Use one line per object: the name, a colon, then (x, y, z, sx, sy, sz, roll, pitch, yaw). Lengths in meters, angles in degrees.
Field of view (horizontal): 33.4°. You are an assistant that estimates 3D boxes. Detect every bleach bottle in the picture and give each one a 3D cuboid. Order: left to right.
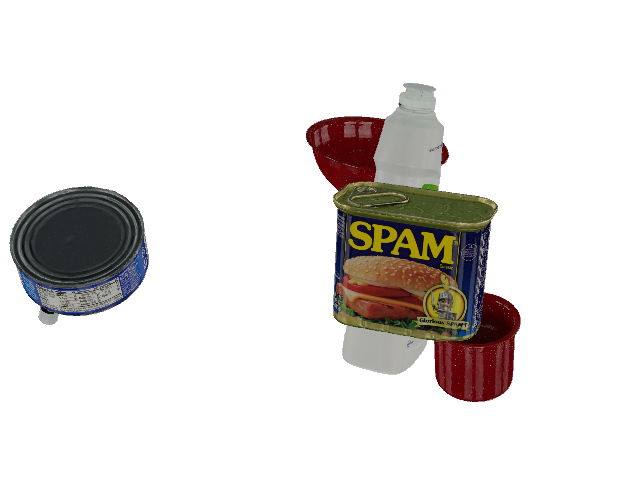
bleach bottle: (0.072, -0.014, 0.943, 0.068, 0.251, 0.102, 13, 20, 17)

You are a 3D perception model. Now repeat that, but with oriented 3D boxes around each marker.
marker: (-0.259, 0.033, 1.044, 0.020, 0.121, 0.020, 13, 36, -10)

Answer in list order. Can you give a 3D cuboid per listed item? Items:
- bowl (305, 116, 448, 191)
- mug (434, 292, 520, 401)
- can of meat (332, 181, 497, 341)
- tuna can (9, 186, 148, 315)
bowl: (0.060, -0.087, 1.203, 0.162, 0.055, 0.162, 6, 27, -3)
mug: (0.166, 0.106, 1.115, 0.093, 0.081, 0.117, 15, 38, 28)
can of meat: (0.058, 0.014, 0.690, 0.102, 0.084, 0.057, 9, 22, 17)
tuna can: (-0.155, 0.007, 0.694, 0.086, 0.086, 0.034, 0, -41, 0)
